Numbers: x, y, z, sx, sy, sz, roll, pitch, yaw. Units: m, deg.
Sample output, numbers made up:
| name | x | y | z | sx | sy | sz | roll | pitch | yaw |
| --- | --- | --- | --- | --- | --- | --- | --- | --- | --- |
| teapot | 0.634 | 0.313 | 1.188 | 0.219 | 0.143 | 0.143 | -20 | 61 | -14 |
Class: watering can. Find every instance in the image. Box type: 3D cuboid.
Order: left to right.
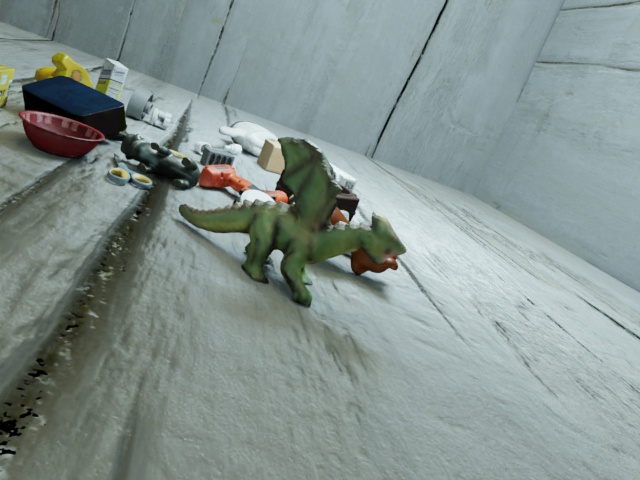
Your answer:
| name | x | y | z | sx | sy | sz | roll | pitch | yaw |
| --- | --- | --- | --- | --- | --- | --- | --- | --- | --- |
| watering can | -0.260 | -0.375 | 1.874 | 0.346 | 0.103 | 0.227 | 15 | 14 | -45 |

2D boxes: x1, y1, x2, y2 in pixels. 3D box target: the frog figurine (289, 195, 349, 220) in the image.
| name | x | y | z | sx | sy | sz | roll | pitch | yaw |
| --- | --- | --- | --- | --- | --- | --- | --- | --- | --- |
| frog figurine | 0.004 | -0.063 | 1.246 | 0.158 | 0.121 | 0.139 | 56 | 23 | -9 |

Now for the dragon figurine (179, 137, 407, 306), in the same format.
| name | x | y | z | sx | sy | sz | roll | pitch | yaw |
| --- | --- | --- | --- | --- | --- | --- | --- | --- | --- |
| dragon figurine | -0.057 | -0.052 | 0.838 | 0.413 | 0.239 | 0.123 | 29 | 20 | 18 |
